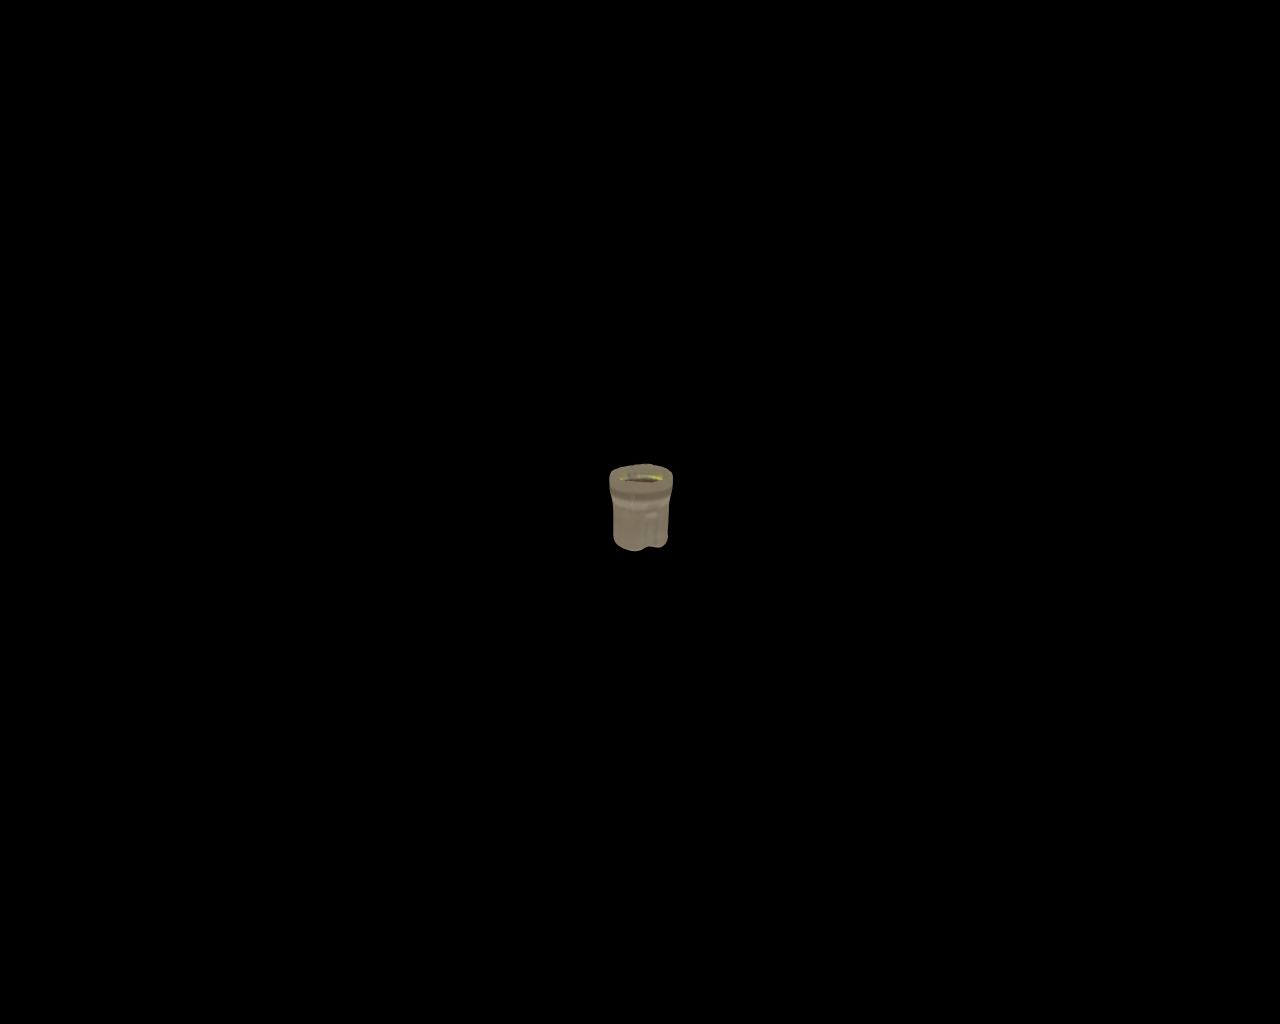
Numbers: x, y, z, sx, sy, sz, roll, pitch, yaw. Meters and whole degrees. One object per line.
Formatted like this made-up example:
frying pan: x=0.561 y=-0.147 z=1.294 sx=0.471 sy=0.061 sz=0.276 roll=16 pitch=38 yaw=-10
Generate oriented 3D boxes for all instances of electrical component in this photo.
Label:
electrical component: x=0.001 y=-0.003 z=0.650 sx=0.040 sy=0.046 sz=0.040 roll=0 pitch=18 yaw=0
